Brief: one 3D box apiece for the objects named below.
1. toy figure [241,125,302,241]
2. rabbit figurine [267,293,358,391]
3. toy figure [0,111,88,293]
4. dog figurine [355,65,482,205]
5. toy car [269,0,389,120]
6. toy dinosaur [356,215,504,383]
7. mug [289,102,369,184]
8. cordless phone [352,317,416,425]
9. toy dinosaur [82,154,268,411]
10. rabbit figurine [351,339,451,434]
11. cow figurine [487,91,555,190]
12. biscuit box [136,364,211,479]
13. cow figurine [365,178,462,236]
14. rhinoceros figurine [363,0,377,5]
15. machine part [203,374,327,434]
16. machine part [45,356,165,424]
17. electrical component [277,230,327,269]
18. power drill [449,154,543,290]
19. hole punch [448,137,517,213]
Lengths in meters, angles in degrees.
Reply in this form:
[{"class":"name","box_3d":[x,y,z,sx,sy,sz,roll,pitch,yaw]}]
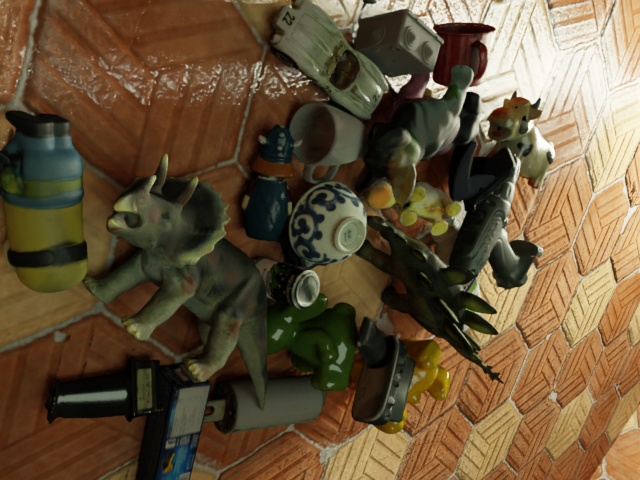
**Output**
[{"class":"toy figure","box_3d":[-0.067,-0.076,0.714,0.064,0.058,0.154,0,106,-45]},{"class":"rabbit figurine","box_3d":[-0.030,0.140,0.806,0.170,0.121,0.159,14,107,-27]},{"class":"toy figure","box_3d":[-0.278,-0.034,0.539,0.082,0.089,0.180,-2,114,-30]},{"class":"dog figurine","box_3d":[0.142,-0.142,0.794,0.219,0.109,0.191,-60,146,-11]},{"class":"toy car","box_3d":[0.015,-0.232,0.707,0.201,0.056,0.073,31,89,-44]},{"class":"toy dinosaur","box_3d":[0.199,0.108,0.919,0.105,0.199,0.470,-48,130,-7]},{"class":"mug","box_3d":[0.019,-0.130,0.743,0.107,0.081,0.109,-8,113,-49]},{"class":"cordless phone","box_3d":[0.084,0.208,0.845,0.184,0.089,0.146,57,47,-56]},{"class":"toy dinosaur","box_3d":[-0.138,0.061,0.676,0.192,0.131,0.404,-48,135,-9]},{"class":"rabbit figurine","box_3d":[0.132,0.261,0.963,0.173,0.163,0.121,-55,139,-36]},{"class":"cow figurine","box_3d":[0.378,-0.189,1.004,0.194,0.086,0.127,25,99,-40]},{"class":"biscuit box","box_3d":[-0.209,0.276,0.757,0.059,0.063,0.202,3,109,-40]},{"class":"cow figurine","box_3d":[0.137,-0.072,0.867,0.167,0.098,0.068,17,115,-28]},{"class":"rhinoceros figurine","box_3d":[0.080,-0.367,0.694,0.190,0.073,0.112,-10,105,-34]},{"class":"machine part","box_3d":[-0.080,0.253,0.842,0.243,0.079,0.079,7,105,-40]},{"class":"machine part","box_3d":[-0.268,0.192,0.674,0.139,0.039,0.084,-2,82,-33]},{"class":"electrical component","box_3d":[-0.002,-0.002,0.805,0.119,0.048,0.074,-35,128,-23]},{"class":"power drill","box_3d":[0.338,-0.014,0.988,0.207,0.086,0.232,41,77,-45]},{"class":"hole punch","box_3d":[0.256,-0.122,0.913,0.092,0.142,0.115,34,118,-11]}]
